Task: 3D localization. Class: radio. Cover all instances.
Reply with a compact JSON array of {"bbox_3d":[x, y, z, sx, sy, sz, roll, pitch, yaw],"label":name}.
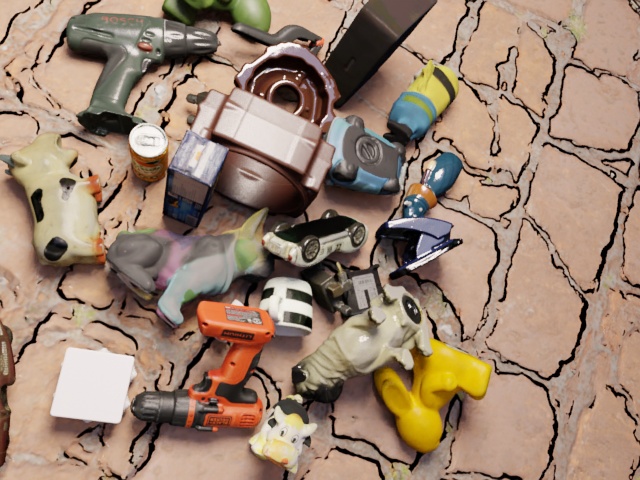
[{"bbox_3d":[0.084,-0.321,0.878,0.073,0.229,0.131,44,66,-7],"label":"radio"}]

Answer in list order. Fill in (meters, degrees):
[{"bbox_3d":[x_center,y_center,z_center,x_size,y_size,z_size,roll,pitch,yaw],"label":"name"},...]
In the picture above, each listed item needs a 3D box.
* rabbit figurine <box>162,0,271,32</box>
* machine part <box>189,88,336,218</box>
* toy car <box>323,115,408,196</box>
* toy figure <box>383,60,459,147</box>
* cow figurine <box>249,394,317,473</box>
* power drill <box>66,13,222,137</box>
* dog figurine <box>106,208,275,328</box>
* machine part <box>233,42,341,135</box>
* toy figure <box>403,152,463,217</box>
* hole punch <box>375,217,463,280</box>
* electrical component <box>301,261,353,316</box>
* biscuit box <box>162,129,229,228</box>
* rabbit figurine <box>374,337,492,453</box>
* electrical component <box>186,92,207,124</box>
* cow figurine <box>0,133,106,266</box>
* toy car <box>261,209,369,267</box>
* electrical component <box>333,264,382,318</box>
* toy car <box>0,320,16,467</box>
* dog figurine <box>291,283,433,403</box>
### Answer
[{"bbox_3d":[-0.159,-0.412,0.909,0.170,0.121,0.159,24,65,-29],"label":"rabbit figurine"},{"bbox_3d":[-0.094,-0.117,0.790,0.201,0.201,0.087,24,68,-10],"label":"machine part"},{"bbox_3d":[0.062,-0.128,0.891,0.161,0.103,0.109,19,72,-27],"label":"toy car"},{"bbox_3d":[0.182,-0.240,0.966,0.089,0.082,0.180,39,65,-16],"label":"toy figure"},{"bbox_3d":[-0.044,0.259,0.735,0.068,0.167,0.098,30,72,-2],"label":"cow figurine"},{"bbox_3d":[-0.280,-0.258,0.838,0.232,0.086,0.207,9,79,-12],"label":"power drill"},{"bbox_3d":[-0.174,0.016,0.792,0.191,0.108,0.219,45,65,1],"label":"dog figurine"},{"bbox_3d":[-0.057,-0.227,0.879,0.179,0.056,0.179,-2,97,-14],"label":"machine part"},{"bbox_3d":[0.192,-0.087,0.944,0.064,0.058,0.154,41,75,3],"label":"toy figure"},{"bbox_3d":[0.156,0.001,0.877,0.116,0.142,0.092,-24,80,-8],"label":"hole punch"},{"bbox_3d":[0.013,0.069,0.838,0.045,0.102,0.078,-37,115,-20],"label":"electrical component"},{"bbox_3d":[-0.179,-0.078,0.757,0.059,0.202,0.063,24,70,-11],"label":"biscuit box"},{"bbox_3d":[0.166,0.241,0.832,0.162,0.122,0.173,19,91,-8],"label":"rabbit figurine"},{"bbox_3d":[-0.172,-0.199,0.851,0.094,0.063,0.021,19,34,21],"label":"electrical component"},{"bbox_3d":[-0.377,-0.058,0.763,0.127,0.085,0.195,-6,80,-23],"label":"cow figurine"},{"bbox_3d":[-0.002,-0.002,0.821,0.201,0.074,0.056,-17,125,-48],"label":"toy car"},{"bbox_3d":[0.069,0.103,0.868,0.075,0.048,0.119,-6,77,-17],"label":"electrical component"},{"bbox_3d":[-0.419,0.190,0.686,0.053,0.089,0.202,-1,76,-16],"label":"toy car"},{"bbox_3d":[0.058,0.159,0.818,0.172,0.190,0.121,-10,70,-55],"label":"dog figurine"}]
